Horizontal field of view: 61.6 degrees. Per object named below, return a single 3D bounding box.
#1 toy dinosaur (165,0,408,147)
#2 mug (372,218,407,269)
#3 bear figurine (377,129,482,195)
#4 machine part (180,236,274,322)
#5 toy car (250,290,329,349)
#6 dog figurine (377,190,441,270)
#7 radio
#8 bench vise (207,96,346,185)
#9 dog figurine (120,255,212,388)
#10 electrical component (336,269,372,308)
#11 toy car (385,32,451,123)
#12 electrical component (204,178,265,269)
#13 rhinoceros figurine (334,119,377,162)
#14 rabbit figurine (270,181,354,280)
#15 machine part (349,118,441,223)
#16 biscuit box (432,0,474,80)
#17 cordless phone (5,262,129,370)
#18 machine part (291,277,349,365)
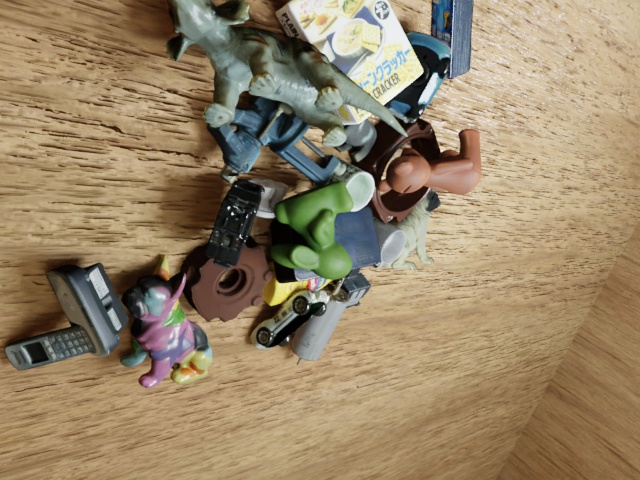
[{"bbox_3d":[-0.056,-0.246,0.773,0.404,0.192,0.131,9,146,-38],"label":"toy dinosaur"},{"bbox_3d":[0.124,0.002,1.194,0.081,0.107,0.109,-13,128,-40],"label":"mug"},{"bbox_3d":[0.213,-0.148,1.061,0.196,0.132,0.120,5,155,-13],"label":"bear figurine"},{"bbox_3d":[-0.173,0.071,1.008,0.179,0.056,0.179,-22,129,-30],"label":"machine part"},{"bbox_3d":[-0.063,0.166,1.133,0.201,0.056,0.073,-43,150,22],"label":"toy car"},{"bbox_3d":[0.193,-0.038,1.253,0.172,0.121,0.190,-15,113,-41],"label":"dog figurine"},{"bbox_3d":[0.014,0.005,1.084,0.229,0.073,0.131,-10,91,-39],"label":"radio"},{"bbox_3d":[-0.056,-0.160,0.894,0.240,0.129,0.223,35,73,-32],"label":"bench vise"},{"bbox_3d":[-0.259,0.140,0.941,0.191,0.109,0.219,2,113,-43],"label":"dog figurine"},{"bbox_3d":[0.078,0.106,1.249,0.075,0.048,0.119,-8,139,-40],"label":"electrical component"},{"bbox_3d":[0.187,-0.311,1.042,0.161,0.109,0.103,-69,169,19],"label":"toy car"},{"bbox_3d":[-0.143,-0.022,0.892,0.058,0.115,0.134,21,117,-4],"label":"electrical component"},{"bbox_3d":[0.056,-0.234,0.995,0.112,0.073,0.190,-43,137,-9],"label":"rhinoceros figurine"},{"bbox_3d":[-0.002,-0.003,0.950,0.159,0.121,0.170,-26,100,-29],"label":"rabbit figurine"},{"bbox_3d":[0.163,-0.151,1.143,0.201,0.087,0.201,-44,137,-10],"label":"machine part"},{"bbox_3d":[0.261,-0.428,1.062,0.063,0.059,0.202,-29,134,-24],"label":"biscuit box"},{"bbox_3d":[-0.404,0.119,0.813,0.184,0.089,0.146,-17,108,6],"label":"cordless phone"},{"bbox_3d":[-0.002,0.186,1.216,0.079,0.079,0.243,6,119,-44],"label":"machine part"}]
